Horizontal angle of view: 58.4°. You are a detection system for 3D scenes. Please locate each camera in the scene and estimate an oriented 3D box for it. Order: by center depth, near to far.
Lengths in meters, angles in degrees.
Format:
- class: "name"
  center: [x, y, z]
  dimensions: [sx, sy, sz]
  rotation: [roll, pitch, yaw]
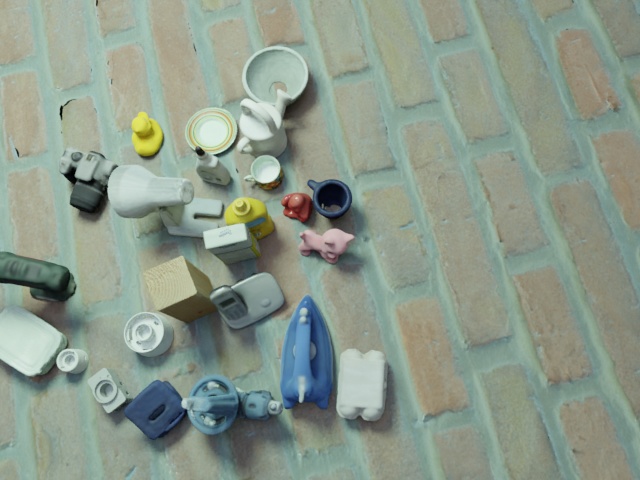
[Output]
- class: "camera"
  center: [-0.572, -0.145, 1.391]
  dimensions: [0.143, 0.101, 0.137]
  rotation: [17, 76, 8]

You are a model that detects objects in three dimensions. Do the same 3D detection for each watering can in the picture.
- class: "watering can"
  center: [-0.136, -0.281, 1.357]
  dimensions: [0.101, 0.194, 0.173]
  rotation: [16, 76, 8]

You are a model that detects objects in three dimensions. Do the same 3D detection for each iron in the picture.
- class: "iron"
  center: [-0.033, 0.233, 1.237]
  dimensions: [0.118, 0.141, 0.258]
  rotation: [-2, 74, 3]

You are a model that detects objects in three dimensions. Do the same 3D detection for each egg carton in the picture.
- class: "egg carton"
  center: [0.092, 0.314, 1.245]
  dimensions: [0.107, 0.069, 0.150]
  rotation: [3, 75, 4]

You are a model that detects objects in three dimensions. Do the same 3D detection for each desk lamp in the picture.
- class: "desk lamp"
  center: [-0.347, -0.090, 1.305]
  dimensions: [0.203, 0.213, 0.118]
  rotation: [5, 75, 5]

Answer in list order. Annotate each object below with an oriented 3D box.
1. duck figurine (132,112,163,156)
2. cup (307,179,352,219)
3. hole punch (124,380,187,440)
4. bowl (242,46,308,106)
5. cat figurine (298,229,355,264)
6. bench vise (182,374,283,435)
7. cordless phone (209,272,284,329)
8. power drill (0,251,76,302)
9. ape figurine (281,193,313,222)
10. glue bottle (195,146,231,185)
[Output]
- class: "duck figurine"
  center: [-0.439, -0.268, 1.426]
  dimensions: [0.077, 0.086, 0.104]
  rotation: [0, 75, 3]
- class: "cup"
  center: [0.019, -0.093, 1.348]
  dimensions: [0.117, 0.095, 0.092]
  rotation: [36, 79, 12]
- class: "hole punch"
  center: [-0.349, 0.368, 1.243]
  dimensions: [0.101, 0.091, 0.109]
  rotation: [43, 81, 13]
- class: "bowl"
  center: [-0.109, -0.400, 1.450]
  dimensions: [0.167, 0.075, 0.167]
  rotation: [-1, 74, 3]
- class: "cat figurine"
  center: [0.012, 0.005, 1.310]
  dimensions: [0.127, 0.118, 0.067]
  rotation: [14, 76, 7]
- class: "bench vise"
  center: [-0.189, 0.328, 1.178]
  dimensions: [0.207, 0.220, 0.121]
  rotation: [-15, 74, -1]
- class: "cordless phone"
  center: [-0.162, 0.121, 1.252]
  dimensions: [0.147, 0.185, 0.094]
  rotation: [-30, 75, -5]
- class: "power drill"
  center: [-0.653, 0.080, 1.278]
  dimensions: [0.229, 0.208, 0.076]
  rotation: [8, 75, 5]
- class: "ape figurine"
  center: [-0.053, -0.084, 1.351]
  dimensions: [0.076, 0.092, 0.077]
  rotation: [-30, 75, -5]
- class: "glue bottle"
  center: [-0.263, -0.180, 1.347]
  dimensions: [0.078, 0.173, 0.037]
  rotation: [15, 76, 7]
